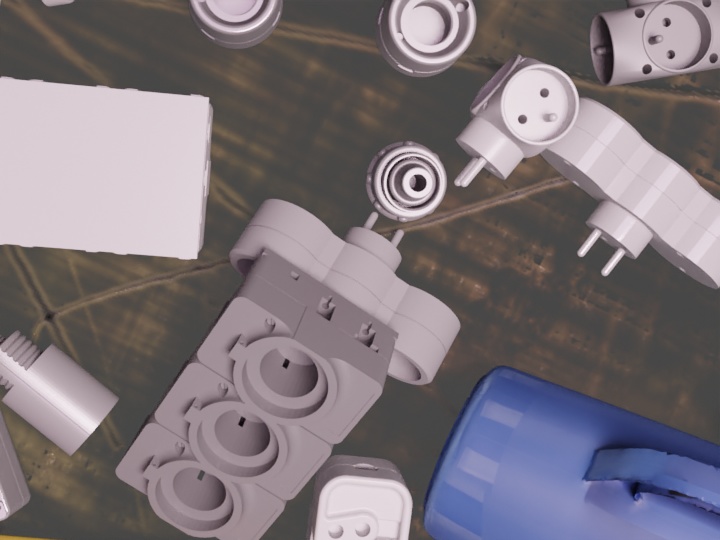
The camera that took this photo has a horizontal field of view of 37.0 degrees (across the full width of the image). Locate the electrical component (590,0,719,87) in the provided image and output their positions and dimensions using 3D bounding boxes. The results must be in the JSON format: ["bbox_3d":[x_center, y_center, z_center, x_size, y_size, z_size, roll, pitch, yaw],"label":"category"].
[{"bbox_3d":[0.177,-0.153,0.634,0.077,0.044,0.079,-10,96,-4],"label":"electrical component"}]

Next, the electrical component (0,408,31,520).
[{"bbox_3d":[-0.237,0.102,0.617,0.062,0.061,0.096,-20,89,-3],"label":"electrical component"}]

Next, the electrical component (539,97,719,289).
[{"bbox_3d":[0.160,-0.032,0.640,0.138,0.052,0.073,38,91,-7],"label":"electrical component"}]

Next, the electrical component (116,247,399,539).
[{"bbox_3d":[-0.059,0.077,0.595,0.089,0.061,0.150,33,119,-7],"label":"electrical component"}]

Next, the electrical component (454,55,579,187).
[{"bbox_3d":[0.081,-0.079,0.616,0.044,0.077,0.079,40,91,-8],"label":"electrical component"}]

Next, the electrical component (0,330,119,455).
[{"bbox_3d":[-0.185,0.065,0.623,0.081,0.043,0.043,41,91,-8],"label":"electrical component"}]

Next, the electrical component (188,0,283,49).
[{"bbox_3d":[-0.071,-0.156,0.610,0.055,0.047,0.055,-1,96,-5],"label":"electrical component"}]

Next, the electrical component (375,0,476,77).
[{"bbox_3d":[0.038,-0.141,0.621,0.055,0.047,0.055,-1,96,-5],"label":"electrical component"}]

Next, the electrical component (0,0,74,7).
[{"bbox_3d":[-0.187,-0.174,0.599,0.055,0.048,0.066,10,95,1],"label":"electrical component"}]

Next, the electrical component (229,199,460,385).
[{"bbox_3d":[0.000,0.000,0.630,0.138,0.052,0.073,34,68,-7],"label":"electrical component"}]

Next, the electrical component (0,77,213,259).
[{"bbox_3d":[-0.161,-0.058,0.604,0.150,0.061,0.089,5,95,-6],"label":"electrical component"}]

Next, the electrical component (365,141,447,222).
[{"bbox_3d":[0.029,-0.051,0.621,0.048,0.062,0.048,0,96,-5],"label":"electrical component"}]

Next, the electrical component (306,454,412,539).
[{"bbox_3d":[-0.003,0.162,0.641,0.054,0.059,0.095,7,95,-6],"label":"electrical component"}]
